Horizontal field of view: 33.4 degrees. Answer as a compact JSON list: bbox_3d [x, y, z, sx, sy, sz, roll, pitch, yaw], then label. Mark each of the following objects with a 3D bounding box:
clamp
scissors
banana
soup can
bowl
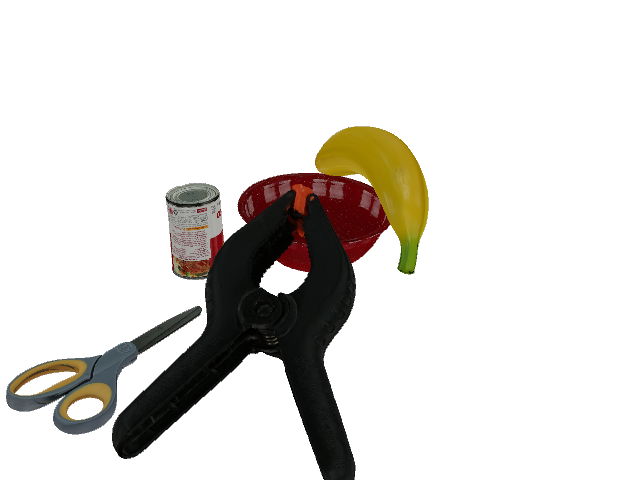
[{"bbox_3d":[-0.019,0.051,0.544,0.120,0.171,0.039,19,-26,11],"label":"clamp"},{"bbox_3d":[-0.160,0.108,0.893,0.201,0.016,0.096,-18,38,-34],"label":"scissors"},{"bbox_3d":[0.037,-0.049,0.788,0.037,0.070,0.198,23,17,-26],"label":"banana"},{"bbox_3d":[-0.154,-0.012,1.318,0.068,0.102,0.068,-2,26,1],"label":"soup can"},{"bbox_3d":[-0.006,-0.013,1.110,0.162,0.055,0.162,3,29,-2],"label":"bowl"}]
